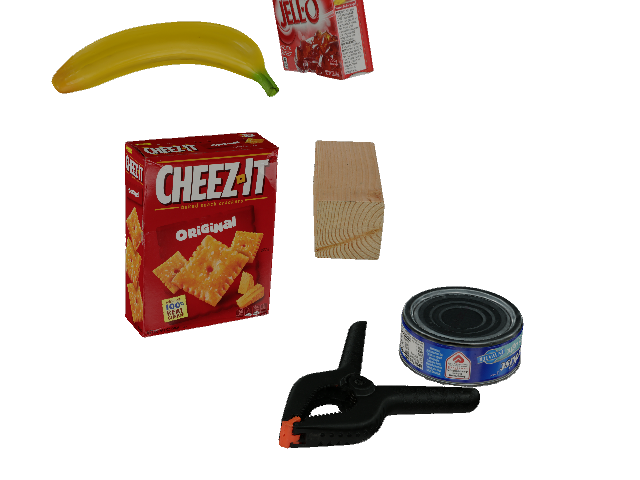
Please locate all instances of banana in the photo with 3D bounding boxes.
[{"bbox_3d":[-0.136,-0.163,0.944,0.197,0.069,0.037,-1,-33,-4],"label":"banana"}]

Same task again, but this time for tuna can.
[{"bbox_3d":[0.098,0.065,0.746,0.086,0.034,0.086,1,25,0],"label":"tuna can"}]

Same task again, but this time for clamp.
[{"bbox_3d":[0.045,0.153,1.033,0.165,0.036,0.209,25,31,29],"label":"clamp"}]

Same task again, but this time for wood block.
[{"bbox_3d":[0.037,-0.061,1.521,0.091,0.090,0.206,2,28,-3],"label":"wood block"}]

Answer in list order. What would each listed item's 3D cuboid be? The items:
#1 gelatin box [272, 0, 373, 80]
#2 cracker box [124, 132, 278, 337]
[{"bbox_3d":[-0.002,-0.155,0.754,0.030,0.073,0.089,-19,22,-25],"label":"gelatin box"},{"bbox_3d":[-0.136,-0.008,1.218,0.163,0.214,0.072,-8,24,-29],"label":"cracker box"}]
